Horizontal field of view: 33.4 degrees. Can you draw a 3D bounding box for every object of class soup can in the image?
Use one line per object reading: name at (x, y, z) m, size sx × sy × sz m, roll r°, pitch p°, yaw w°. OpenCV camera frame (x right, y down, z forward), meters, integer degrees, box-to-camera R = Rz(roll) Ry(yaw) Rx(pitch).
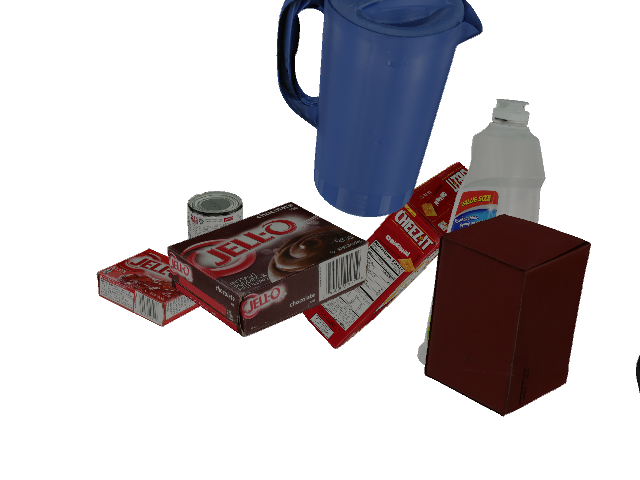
soup can at (-0.127, -0.001, 1.293) m, size 0.068 × 0.102 × 0.068 m, roll 1°, pitch 26°, yaw -1°

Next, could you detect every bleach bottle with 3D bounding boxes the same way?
bleach bottle at (0.147, 0.001, 0.944) m, size 0.068 × 0.251 × 0.103 m, roll 0°, pitch 14°, yaw -27°

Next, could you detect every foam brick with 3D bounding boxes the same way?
foam brick at (0.088, 0.034, 0.511) m, size 0.052 × 0.078 × 0.051 m, roll -17°, pitch 31°, yaw -40°

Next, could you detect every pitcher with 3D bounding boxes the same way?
pitcher at (0.047, -0.145, 1.053) m, size 0.144 × 0.243 × 0.149 m, roll -25°, pitch 53°, yaw -30°

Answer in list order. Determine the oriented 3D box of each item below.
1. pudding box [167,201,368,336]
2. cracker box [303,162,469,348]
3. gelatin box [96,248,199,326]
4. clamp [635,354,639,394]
pudding box at (-0.036, 0.017, 0.747) m, size 0.113 × 0.039 × 0.090 m, roll -20°, pitch 33°, yaw -34°
cracker box at (0.090, 0.015, 1.270) m, size 0.214 × 0.072 × 0.163 m, roll -49°, pitch -9°, yaw 34°
gelatin box at (-0.160, 0.043, 1.034) m, size 0.089 × 0.030 × 0.073 m, roll 22°, pitch 30°, yaw 30°
clamp at (0.328, 0.096, 0.951) m, size 0.171 × 0.039 × 0.120 m, roll -32°, pitch 35°, yaw -25°
